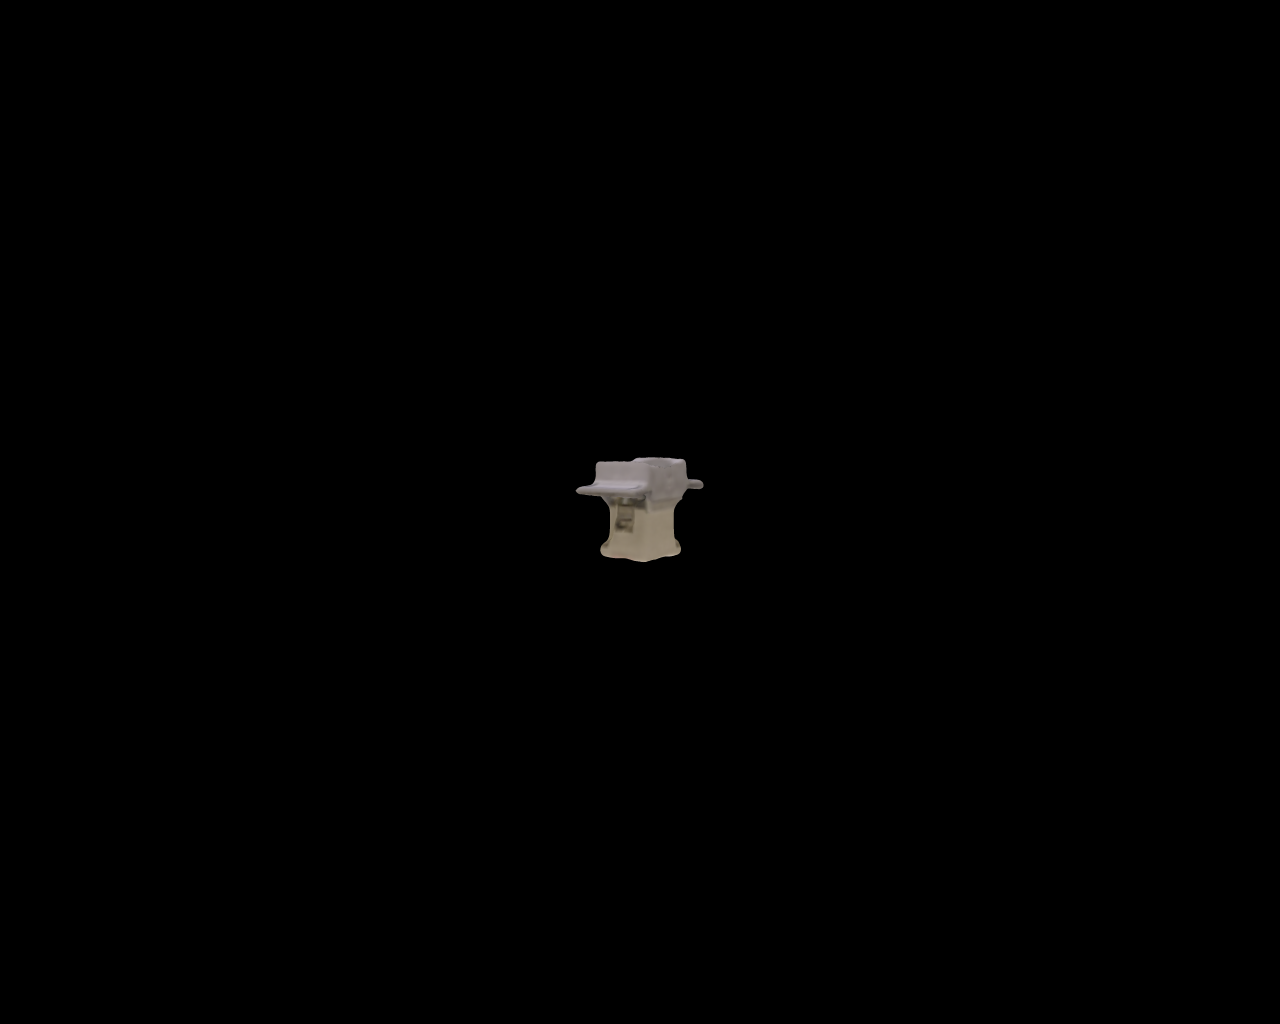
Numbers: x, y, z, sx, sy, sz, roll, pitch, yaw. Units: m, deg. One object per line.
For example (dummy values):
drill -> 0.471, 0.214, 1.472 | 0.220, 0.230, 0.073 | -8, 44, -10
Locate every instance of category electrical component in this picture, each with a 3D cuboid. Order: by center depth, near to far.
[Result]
electrical component -> 0.001, -0.003, 0.650 | 0.042, 0.063, 0.081 | 5, 9, 35
